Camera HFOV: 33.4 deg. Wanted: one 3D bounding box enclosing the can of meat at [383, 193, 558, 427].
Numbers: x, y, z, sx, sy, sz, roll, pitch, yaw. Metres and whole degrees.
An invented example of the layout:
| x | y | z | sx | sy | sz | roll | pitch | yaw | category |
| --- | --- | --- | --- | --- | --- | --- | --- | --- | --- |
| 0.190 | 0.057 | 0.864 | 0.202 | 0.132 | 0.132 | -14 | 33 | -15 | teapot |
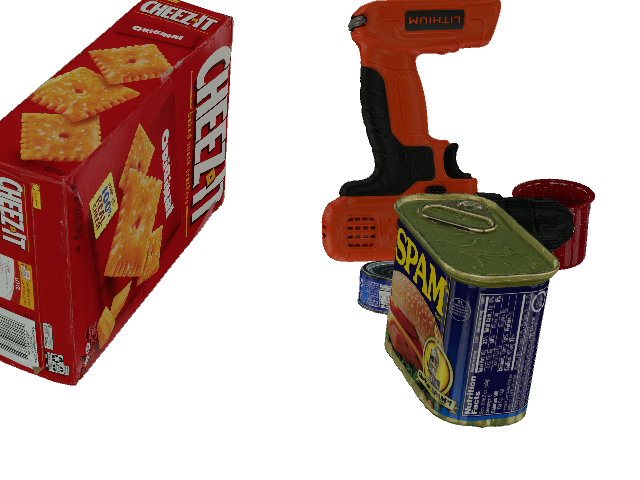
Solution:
| x | y | z | sx | sy | sz | roll | pitch | yaw | category |
| --- | --- | --- | --- | --- | --- | --- | --- | --- | --- |
| 0.071 | 0.033 | 0.536 | 0.057 | 0.084 | 0.102 | -3 | 24 | -16 | can of meat |

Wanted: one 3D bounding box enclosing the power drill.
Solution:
| x | y | z | sx | sy | sz | roll | pitch | yaw | category |
| --- | --- | --- | --- | --- | --- | --- | --- | --- | --- |
| 0.091 | -0.076 | 0.761 | 0.184 | 0.188 | 0.057 | -2 | 4 | -8 | power drill |

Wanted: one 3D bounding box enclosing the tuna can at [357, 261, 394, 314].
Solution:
| x | y | z | sx | sy | sz | roll | pitch | yaw | category |
| --- | --- | --- | --- | --- | --- | --- | --- | --- | --- |
| 0.077 | 0.043 | 0.982 | 0.086 | 0.034 | 0.086 | 3 | 12 | -1 | tuna can |

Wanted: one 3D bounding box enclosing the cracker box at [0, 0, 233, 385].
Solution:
| x | y | z | sx | sy | sz | roll | pitch | yaw | category |
| --- | --- | --- | --- | --- | --- | --- | --- | --- | --- |
| -0.130 | -0.037 | 0.684 | 0.072 | 0.164 | 0.213 | 19 | 41 | 13 | cracker box |

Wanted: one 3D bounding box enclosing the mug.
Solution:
| x | y | z | sx | sy | sz | roll | pitch | yaw | category |
| --- | --- | --- | --- | --- | --- | --- | --- | --- | --- |
| 0.276 | -0.021 | 1.244 | 0.093 | 0.081 | 0.117 | 20 | 33 | 40 | mug |
